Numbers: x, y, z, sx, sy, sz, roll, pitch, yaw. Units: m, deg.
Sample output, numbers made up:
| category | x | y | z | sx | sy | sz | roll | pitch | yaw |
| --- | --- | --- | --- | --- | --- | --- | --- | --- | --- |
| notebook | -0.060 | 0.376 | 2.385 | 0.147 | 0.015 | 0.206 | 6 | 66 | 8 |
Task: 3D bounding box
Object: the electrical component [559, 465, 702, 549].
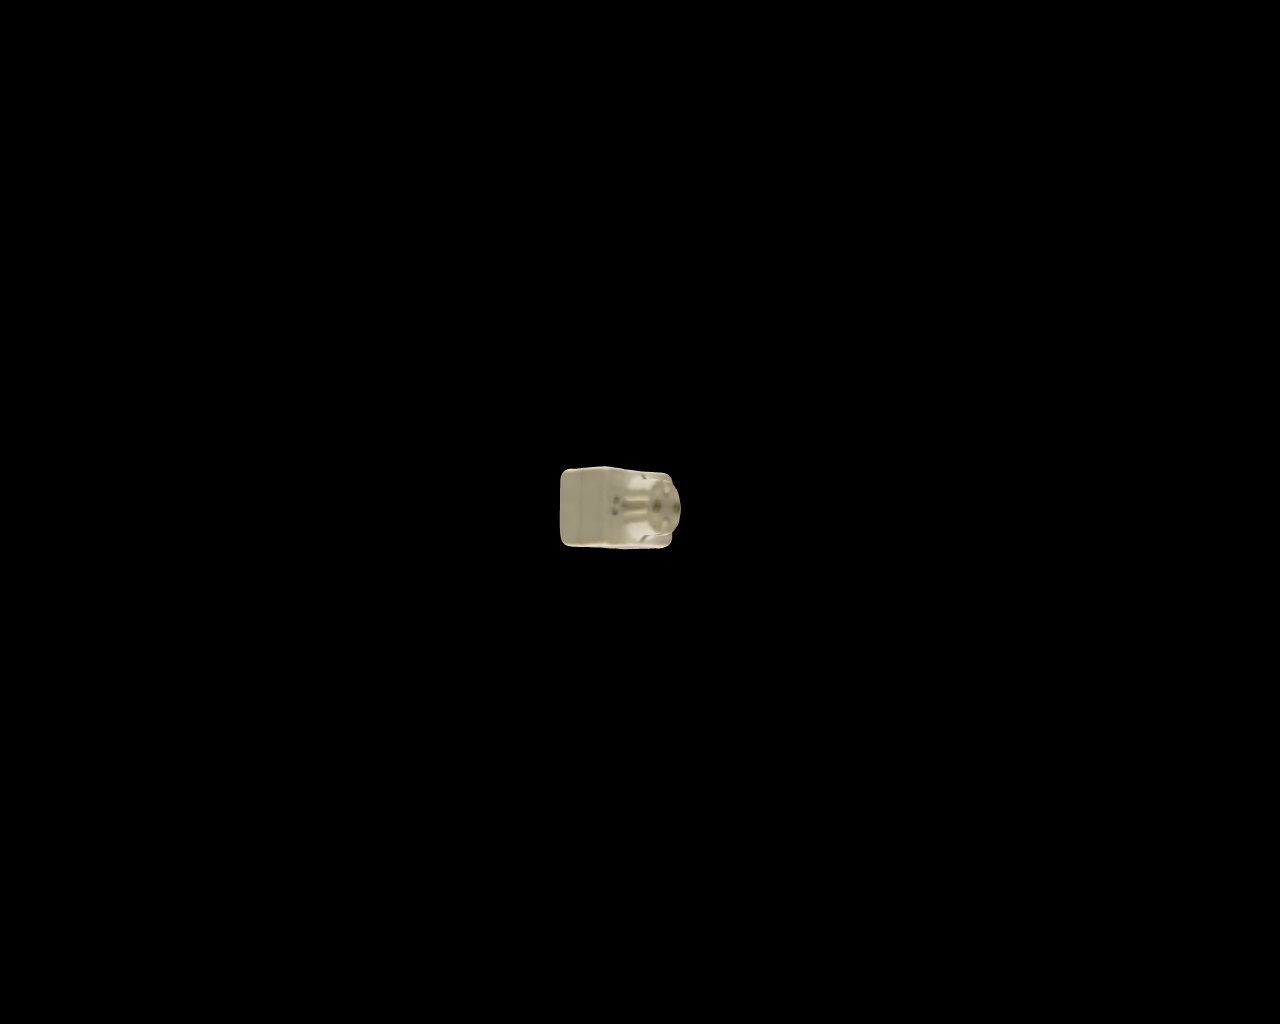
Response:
| category | x | y | z | sx | sy | sz | roll | pitch | yaw |
| --- | --- | --- | --- | --- | --- | --- | --- | --- | --- |
| electrical component | 0.001 | -0.003 | 0.650 | 0.076 | 0.047 | 0.066 | -4 | -6 | 39 |
